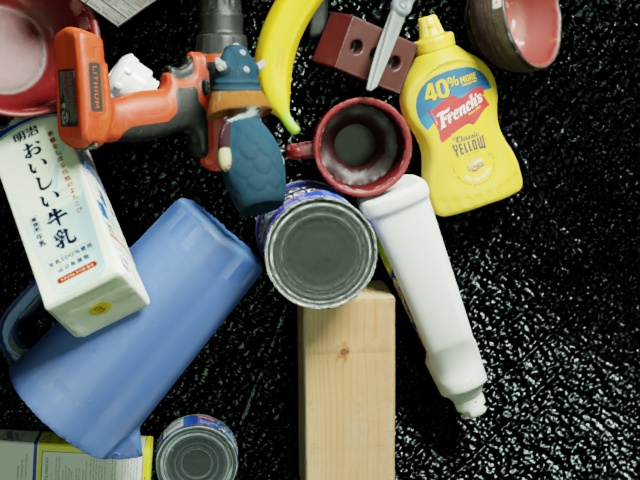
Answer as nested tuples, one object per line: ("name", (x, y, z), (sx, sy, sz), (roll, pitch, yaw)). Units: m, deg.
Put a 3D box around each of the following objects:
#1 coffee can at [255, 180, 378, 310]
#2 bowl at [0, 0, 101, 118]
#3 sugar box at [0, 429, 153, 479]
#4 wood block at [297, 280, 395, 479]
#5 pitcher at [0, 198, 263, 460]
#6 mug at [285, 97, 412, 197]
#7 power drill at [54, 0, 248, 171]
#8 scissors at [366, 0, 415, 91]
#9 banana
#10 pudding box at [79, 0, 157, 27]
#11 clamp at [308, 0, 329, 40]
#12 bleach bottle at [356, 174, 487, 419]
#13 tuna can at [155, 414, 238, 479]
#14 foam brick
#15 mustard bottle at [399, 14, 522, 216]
("coffee can", (-0.007, 0.001, 1.014), (0.102, 0.140, 0.103), (-1, 99, -6))
("bowl", (-0.287, -0.183, 0.978), (0.161, 0.055, 0.162), (6, 77, -29))
("sugar box", (-0.260, 0.242, 1.076), (0.176, 0.048, 0.093), (5, 99, -3))
("wood block", (0.025, 0.151, 1.069), (0.090, 0.090, 0.206), (-1, 100, -5))
("pitcher", (-0.178, 0.073, 1.019), (0.243, 0.145, 0.149), (-49, 134, -1))
("mug", (0.024, -0.090, 1.032), (0.117, 0.081, 0.093), (-8, 99, -4))
("power drill", (-0.146, -0.153, 0.978), (0.187, 0.057, 0.184), (-5, 95, -36))
("scissors", (0.094, -0.222, 1.012), (0.096, 0.016, 0.202), (12, 72, -21))
("banana", (-0.017, -0.201, 1.003), (0.069, 0.037, 0.198), (21, 100, 2))
("pudding box", (-0.173, -0.251, 0.966), (0.114, 0.090, 0.039), (-28, 64, 19))
("clamp", (-0.019, -0.320, 1.013), (0.164, 0.036, 0.210), (30, 99, -10))
("bleach bottle", (0.112, 0.063, 1.056), (0.068, 0.102, 0.251), (-22, 100, -1))
("tuna can", (-0.126, 0.224, 1.092), (0.086, 0.034, 0.086), (-1, 100, -6))
("foam brick", (0.043, -0.180, 1.024), (0.078, 0.051, 0.053), (17, 98, -27))
("mustard bottle", (0.130, -0.126, 1.050), (0.096, 0.058, 0.191), (-18, 100, -7))
